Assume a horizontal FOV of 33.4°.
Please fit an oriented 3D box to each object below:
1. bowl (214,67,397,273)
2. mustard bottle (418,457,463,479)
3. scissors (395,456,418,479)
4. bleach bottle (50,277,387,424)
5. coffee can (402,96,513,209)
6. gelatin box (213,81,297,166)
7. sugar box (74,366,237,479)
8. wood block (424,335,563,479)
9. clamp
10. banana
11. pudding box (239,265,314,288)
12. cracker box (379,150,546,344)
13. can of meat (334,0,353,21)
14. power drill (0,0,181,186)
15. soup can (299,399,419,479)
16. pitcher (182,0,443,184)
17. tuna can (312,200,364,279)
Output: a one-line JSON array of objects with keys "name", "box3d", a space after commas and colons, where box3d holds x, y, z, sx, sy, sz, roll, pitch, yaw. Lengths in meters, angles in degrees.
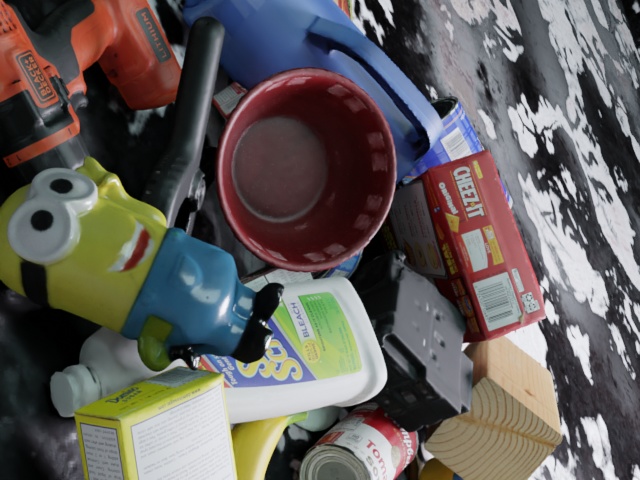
[{"name": "bowl", "box3d": [-0.020, -0.057, 0.860, 0.161, 0.055, 0.162, -3, 97, -28]}, {"name": "mustard bottle", "box3d": [0.119, 0.258, 0.992, 0.096, 0.058, 0.191, 65, 30, -21]}, {"name": "scissors", "box3d": [0.049, 0.140, 1.004, 0.096, 0.016, 0.202, 0, 71, -60]}, {"name": "bleach bottle", "box3d": [-0.068, 0.089, 0.742, 0.250, 0.068, 0.102, -9, 73, -44]}, {"name": "coffee can", "box3d": [0.145, -0.080, 1.229, 0.140, 0.103, 0.102, 59, 30, -18]}, {"name": "gelatin box", "box3d": [-0.057, -0.095, 0.921, 0.073, 0.030, 0.089, 55, -1, -22]}, {"name": "sugar box", "box3d": [-0.090, 0.174, 0.647, 0.093, 0.048, 0.176, -18, 107, -52]}, {"name": "wood block", "box3d": [0.168, 0.162, 1.035, 0.091, 0.090, 0.206, 39, 12, 3]}, {"name": "clamp", "box3d": [-0.103, -0.038, 0.798, 0.164, 0.036, 0.210, 91, 11, -63]}, {"name": "banana", "box3d": [-0.048, 0.197, 0.753, 0.069, 0.037, 0.197, 15, 57, -11]}, {"name": "pudding box", "box3d": [-0.032, 0.077, 0.859, 0.089, 0.039, 0.113, -24, 94, -45]}, {"name": "cracker box", "box3d": [0.130, 0.016, 1.046, 0.214, 0.072, 0.164, 145, -73, -77]}, {"name": "can of meat", "box3d": [-0.008, -0.261, 1.136, 0.083, 0.058, 0.102, 40, 40, -46]}, {"name": "power drill", "box3d": [-0.165, -0.102, 0.751, 0.184, 0.057, 0.187, 65, 27, -15]}, {"name": "soup can", "box3d": [0.033, 0.183, 0.893, 0.102, 0.069, 0.068, -27, 95, -61]}, {"name": "pitcher", "box3d": [-0.003, -0.155, 0.971, 0.242, 0.149, 0.145, 47, 22, -25]}, {"name": "tuna can", "box3d": [-0.006, 0.001, 0.928, 0.033, 0.086, 0.086, 15, 59, -54]}]
